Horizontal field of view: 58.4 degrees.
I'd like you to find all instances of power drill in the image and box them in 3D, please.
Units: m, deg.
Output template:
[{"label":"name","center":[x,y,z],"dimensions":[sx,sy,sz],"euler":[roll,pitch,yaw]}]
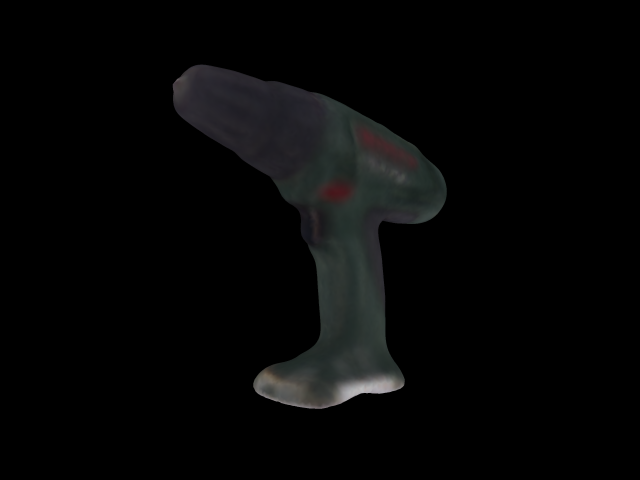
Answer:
[{"label":"power drill","center":[0.004,0.001,0.400],"dimensions":[0.230,0.208,0.075],"euler":[0,0,-43]}]
